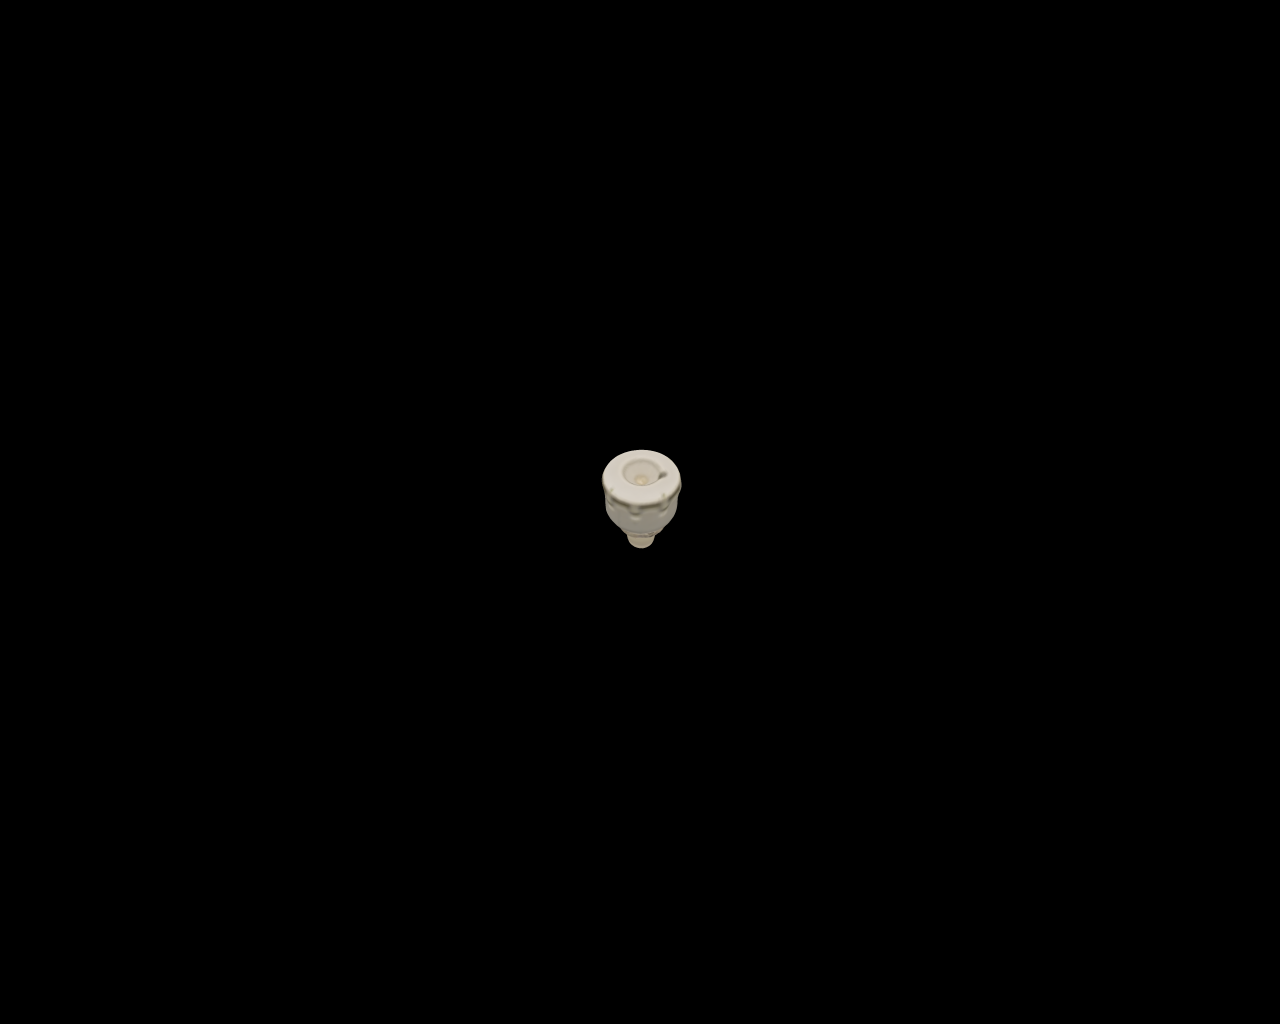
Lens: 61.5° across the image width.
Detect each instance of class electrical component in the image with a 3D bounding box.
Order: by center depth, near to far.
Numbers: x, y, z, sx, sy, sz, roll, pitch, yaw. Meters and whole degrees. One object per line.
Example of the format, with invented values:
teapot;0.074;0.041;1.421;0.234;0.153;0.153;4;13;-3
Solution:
electrical component;0.001;-0.003;0.650;0.048;0.048;0.062;0;-45;0
